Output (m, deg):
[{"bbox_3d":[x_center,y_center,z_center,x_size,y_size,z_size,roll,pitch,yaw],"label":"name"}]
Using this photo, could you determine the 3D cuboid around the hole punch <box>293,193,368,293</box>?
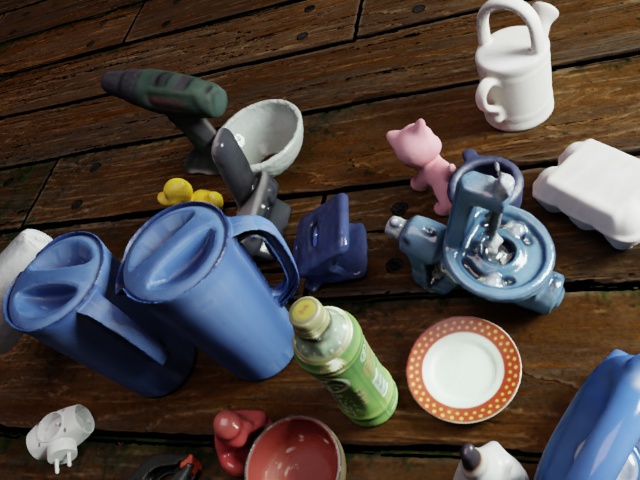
[{"bbox_3d":[0.007,0.003,0.795,0.101,0.091,0.108,-13,51,16],"label":"hole punch"}]

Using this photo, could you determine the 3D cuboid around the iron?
[{"bbox_3d":[0.245,0.203,0.497,0.118,0.142,0.258,27,69,37],"label":"iron"}]

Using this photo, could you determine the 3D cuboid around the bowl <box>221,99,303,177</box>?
[{"bbox_3d":[-0.096,-0.157,0.977,0.167,0.075,0.167,-13,51,16],"label":"bowl"}]

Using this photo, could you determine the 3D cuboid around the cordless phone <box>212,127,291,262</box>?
[{"bbox_3d":[-0.125,-0.060,0.841,0.094,0.186,0.147,-6,52,21],"label":"cordless phone"}]

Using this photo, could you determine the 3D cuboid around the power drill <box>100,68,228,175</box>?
[{"bbox_3d":[-0.243,-0.209,0.995,0.228,0.209,0.076,5,57,28],"label":"power drill"}]

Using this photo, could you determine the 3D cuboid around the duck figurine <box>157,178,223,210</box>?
[{"bbox_3d":[-0.221,-0.069,0.959,0.104,0.086,0.077,-10,51,18],"label":"duck figurine"}]

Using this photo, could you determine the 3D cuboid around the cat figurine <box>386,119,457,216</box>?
[{"bbox_3d":[0.152,-0.113,0.800,0.067,0.118,0.127,-36,48,-4],"label":"cat figurine"}]

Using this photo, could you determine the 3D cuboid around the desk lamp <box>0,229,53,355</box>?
[{"bbox_3d":[-0.406,0.089,0.837,0.203,0.214,0.117,-37,48,-5],"label":"desk lamp"}]

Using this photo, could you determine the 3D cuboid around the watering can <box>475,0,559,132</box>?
[{"bbox_3d":[0.273,-0.262,0.807,0.100,0.195,0.173,6,58,28],"label":"watering can"}]

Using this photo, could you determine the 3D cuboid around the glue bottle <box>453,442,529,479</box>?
[{"bbox_3d":[0.146,0.213,0.513,0.078,0.174,0.037,-39,48,-7],"label":"glue bottle"}]

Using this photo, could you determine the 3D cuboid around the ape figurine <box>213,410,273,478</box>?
[{"bbox_3d":[-0.095,0.228,0.667,0.078,0.092,0.076,-44,49,-11],"label":"ape figurine"}]

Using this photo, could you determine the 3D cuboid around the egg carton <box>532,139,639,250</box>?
[{"bbox_3d":[0.345,-0.058,0.700,0.107,0.070,0.149,-43,49,-10],"label":"egg carton"}]

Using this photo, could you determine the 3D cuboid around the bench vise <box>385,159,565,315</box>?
[{"bbox_3d":[0.158,0.002,0.639,0.206,0.220,0.121,-1,55,24],"label":"bench vise"}]

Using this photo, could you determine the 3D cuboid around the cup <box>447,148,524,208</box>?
[{"bbox_3d":[0.213,-0.054,0.741,0.091,0.095,0.117,-21,49,9],"label":"cup"}]
